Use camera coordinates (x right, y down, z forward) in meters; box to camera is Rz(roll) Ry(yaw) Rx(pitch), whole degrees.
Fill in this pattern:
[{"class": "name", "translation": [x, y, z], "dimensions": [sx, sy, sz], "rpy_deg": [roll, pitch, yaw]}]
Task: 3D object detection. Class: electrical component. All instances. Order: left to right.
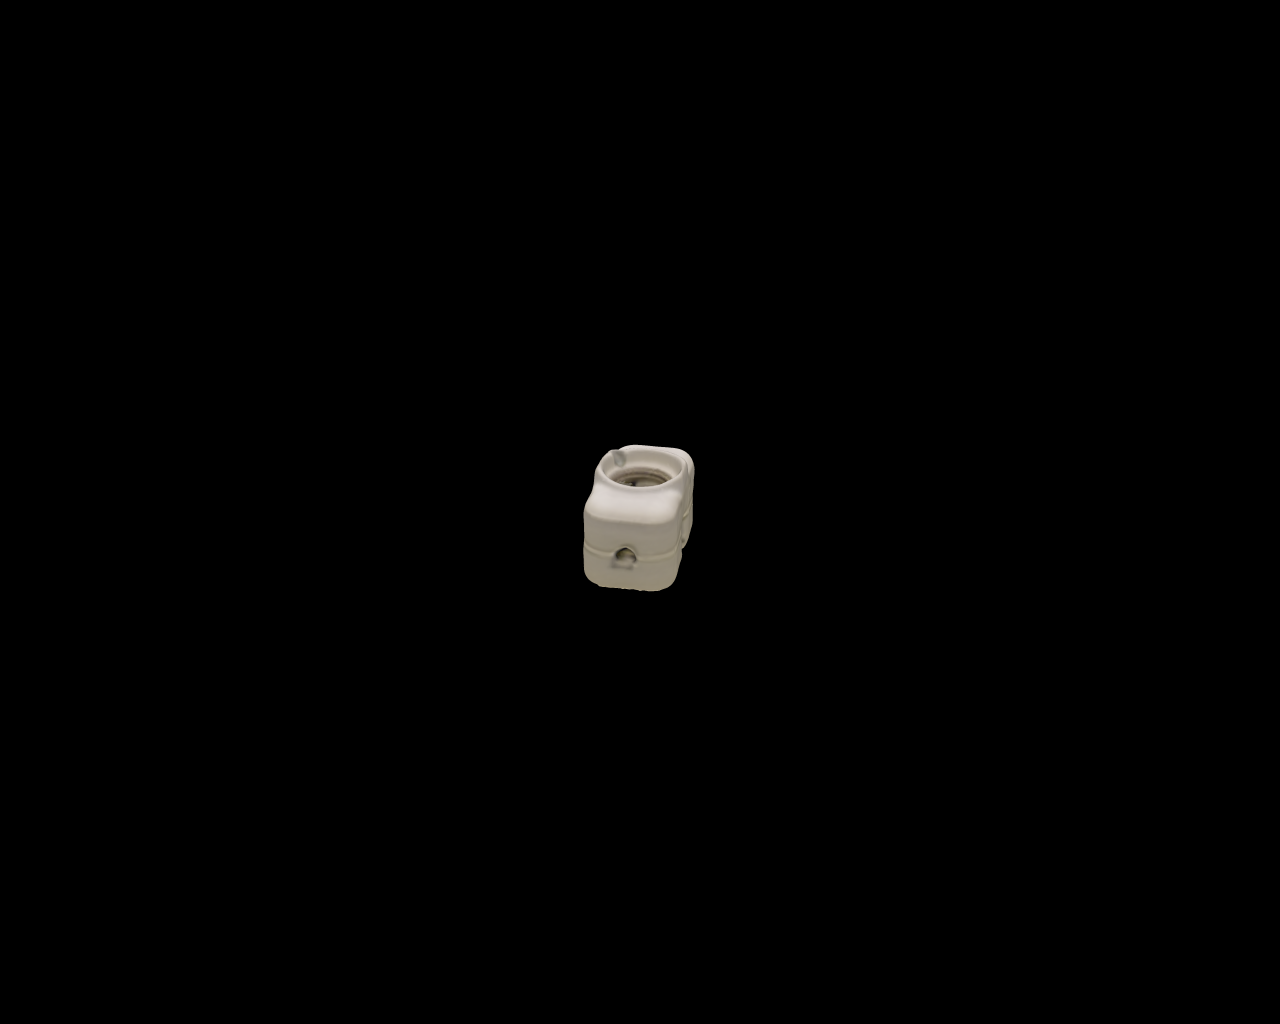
[{"class": "electrical component", "translation": [0.001, -0.003, 0.650], "dimensions": [0.054, 0.059, 0.095], "rpy_deg": [5, 29, 10]}]
